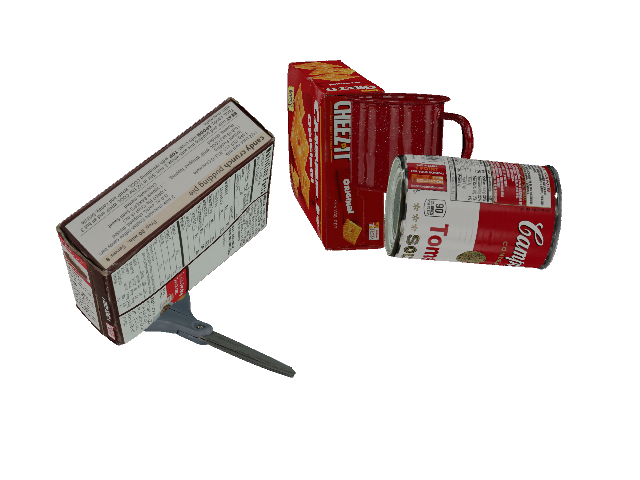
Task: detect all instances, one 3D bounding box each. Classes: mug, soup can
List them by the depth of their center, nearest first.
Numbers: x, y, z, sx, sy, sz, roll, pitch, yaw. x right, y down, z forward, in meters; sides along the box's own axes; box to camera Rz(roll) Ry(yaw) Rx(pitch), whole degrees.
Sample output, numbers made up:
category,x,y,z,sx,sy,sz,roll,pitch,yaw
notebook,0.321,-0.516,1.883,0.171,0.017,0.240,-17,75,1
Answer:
category,x,y,z,sx,sy,sz,roll,pitch,yaw
soup can,0.096,-0.019,0.689,0.102,0.068,0.068,4,0,-4
mug,0.079,-0.086,0.945,0.117,0.081,0.093,6,13,22

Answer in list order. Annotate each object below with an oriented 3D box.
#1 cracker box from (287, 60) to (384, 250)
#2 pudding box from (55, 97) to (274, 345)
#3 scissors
category,x,y,z,sx,sy,sz,roll,pitch,yaw
cracker box,0.013,-0.099,1.153,0.072,0.164,0.214,-4,18,-9
pudding box,-0.075,-0.008,0.540,0.113,0.039,0.090,-42,-17,-24
scissors,-0.098,0.067,0.885,0.202,0.016,0.096,13,23,17
